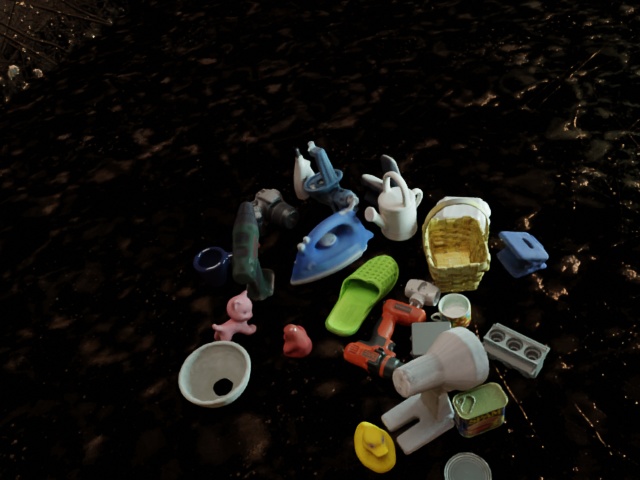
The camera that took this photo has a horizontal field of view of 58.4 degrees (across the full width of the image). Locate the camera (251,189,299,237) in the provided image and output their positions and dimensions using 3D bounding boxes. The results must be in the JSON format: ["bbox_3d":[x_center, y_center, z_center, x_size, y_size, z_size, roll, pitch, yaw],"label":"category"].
[{"bbox_3d":[-0.140,-0.080,1.675,0.136,0.101,0.143,28,57,35],"label":"camera"}]

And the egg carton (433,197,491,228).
[{"bbox_3d":[0.384,-0.064,1.555,0.150,0.069,0.107,3,46,17],"label":"egg carton"}]

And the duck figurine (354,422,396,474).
[{"bbox_3d":[0.105,0.397,1.131,0.077,0.086,0.104,-26,45,-13],"label":"duck figurine"}]

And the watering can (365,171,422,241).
[{"bbox_3d":[0.202,-0.094,1.539,0.100,0.194,0.173,21,53,31],"label":"watering can"}]

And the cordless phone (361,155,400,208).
[{"bbox_3d":[0.181,-0.182,1.642,0.094,0.185,0.147,-38,48,-24],"label":"cordless phone"}]

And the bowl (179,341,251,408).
[{"bbox_3d":[-0.230,0.317,1.303,0.167,0.075,0.167,-7,44,7],"label":"bowl"}]

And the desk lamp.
[{"bbox_3d":[0.221,0.290,1.121,0.203,0.214,0.117,-28,45,-15],"label":"desk lamp"}]

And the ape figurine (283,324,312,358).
[{"bbox_3d":[-0.060,0.230,1.340,0.075,0.092,0.078,26,55,34],"label":"ape figurine"}]

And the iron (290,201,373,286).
[{"bbox_3d":[0.014,0.005,1.519,0.259,0.142,0.118,-34,47,-21],"label":"iron"}]

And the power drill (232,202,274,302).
[{"bbox_3d":[-0.177,0.045,1.475,0.075,0.209,0.229,-8,43,5],"label":"power drill"}]

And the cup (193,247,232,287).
[{"bbox_3d":[-0.272,0.076,1.548,0.117,0.095,0.091,-14,43,-1],"label":"cup"}]

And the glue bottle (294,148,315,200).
[{"bbox_3d":[-0.053,-0.207,1.733,0.037,0.173,0.078,22,53,32],"label":"glue bottle"}]

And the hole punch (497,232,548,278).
[{"bbox_3d":[0.502,0.023,1.421,0.101,0.091,0.108,-20,44,-7],"label":"hole punch"}]

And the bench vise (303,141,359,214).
[{"bbox_3d":[0.036,-0.177,1.646,0.206,0.220,0.122,18,51,29],"label":"bench vise"}]

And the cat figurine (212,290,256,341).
[{"bbox_3d":[-0.210,0.188,1.400,0.128,0.118,0.067,-38,49,-24],"label":"cat figurine"}]
